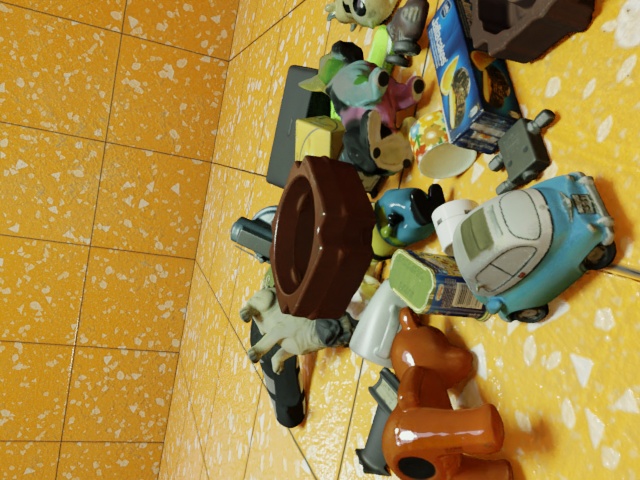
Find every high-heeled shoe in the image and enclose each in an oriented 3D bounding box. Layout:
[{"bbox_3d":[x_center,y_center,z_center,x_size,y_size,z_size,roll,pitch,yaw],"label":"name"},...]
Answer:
[{"bbox_3d":[-0.079,0.242,1.058,0.145,0.086,0.249,85,173,-72],"label":"high-heeled shoe"}]

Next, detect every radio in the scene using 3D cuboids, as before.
[{"bbox_3d":[-0.017,-0.208,1.039,0.073,0.131,0.229,26,109,35],"label":"radio"}]

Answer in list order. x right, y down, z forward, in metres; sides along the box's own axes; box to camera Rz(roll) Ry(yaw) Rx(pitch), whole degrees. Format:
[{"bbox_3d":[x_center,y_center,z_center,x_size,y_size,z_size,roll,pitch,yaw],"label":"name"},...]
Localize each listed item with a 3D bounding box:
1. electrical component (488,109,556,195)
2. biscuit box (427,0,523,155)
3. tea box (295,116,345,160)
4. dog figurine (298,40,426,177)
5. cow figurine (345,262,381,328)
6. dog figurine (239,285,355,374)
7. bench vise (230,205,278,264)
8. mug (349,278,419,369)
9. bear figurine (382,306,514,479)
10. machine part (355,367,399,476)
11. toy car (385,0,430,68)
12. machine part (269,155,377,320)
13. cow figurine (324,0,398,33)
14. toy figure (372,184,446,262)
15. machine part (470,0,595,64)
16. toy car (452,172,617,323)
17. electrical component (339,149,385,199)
[{"bbox_3d":[0.212,-0.090,0.560,0.094,0.021,0.063,127,145,-50],"label":"electrical component"},{"bbox_3d":[0.178,-0.201,0.638,0.059,0.063,0.203,130,144,-51],"label":"biscuit box"},{"bbox_3d":[0.008,-0.125,0.953,0.098,0.068,0.169,30,127,45],"label":"tea box"},{"bbox_3d":[0.053,-0.207,0.832,0.219,0.108,0.191,30,120,52],"label":"dog figurine"},{"bbox_3d":[0.055,0.069,0.831,0.167,0.068,0.098,-122,38,-48],"label":"cow figurine"},{"bbox_3d":[-0.025,0.124,0.921,0.191,0.121,0.172,-27,63,18],"label":"dog figurine"},{"bbox_3d":[-0.046,0.002,1.038,0.240,0.224,0.128,-46,-33,-69],"label":"bench vise"},{"bbox_3d":[0.090,0.106,0.702,0.109,0.081,0.107,8,-80,-79],"label":"mug"},{"bbox_3d":[0.134,0.163,0.575,0.196,0.132,0.120,-61,-41,-53],"label":"bear figurine"},{"bbox_3d":[0.087,0.250,0.734,0.084,0.039,0.138,29,107,59],"label":"machine part"},{"bbox_3d":[0.123,-0.305,0.778,0.202,0.053,0.089,-82,3,-77],"label":"toy car"},{"bbox_3d":[-0.002,-0.002,0.775,0.202,0.087,0.200,-105,31,-47],"label":"machine part"},{"bbox_3d":[0.076,-0.437,0.982,0.127,0.085,0.195,-63,27,27],"label":"cow figurine"},{"bbox_3d":[0.102,-0.021,0.742,0.180,0.082,0.089,159,120,-64],"label":"toy figure"},{"bbox_3d":[0.225,-0.275,0.557,0.179,0.056,0.179,-170,90,-70],"label":"machine part"},{"bbox_3d":[0.180,0.007,0.496,0.161,0.103,0.109,124,147,-52],"label":"toy car"},{"bbox_3d":[0.048,-0.111,0.866,0.074,0.119,0.048,116,153,-44],"label":"electrical component"}]
